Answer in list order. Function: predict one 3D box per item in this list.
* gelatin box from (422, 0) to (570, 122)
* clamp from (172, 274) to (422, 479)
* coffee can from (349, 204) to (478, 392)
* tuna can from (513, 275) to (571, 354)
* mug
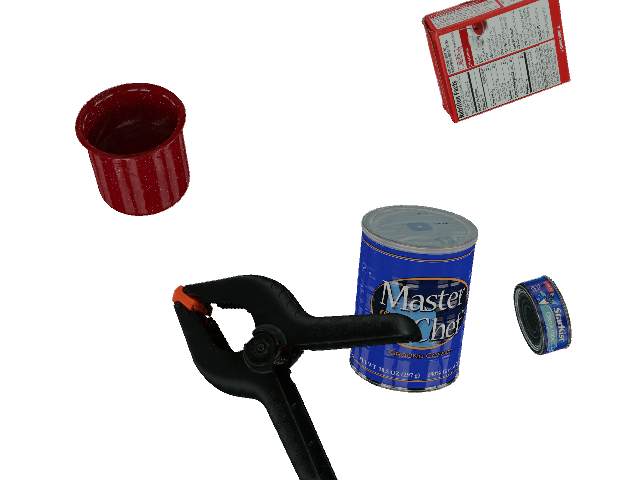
[{"bbox_3d":[0.120,-0.130,0.726,0.089,0.073,0.030,-20,38,1],"label":"gelatin box"},{"bbox_3d":[-0.029,0.082,0.676,0.172,0.120,0.039,18,-12,31],"label":"clamp"},{"bbox_3d":[0.082,0.051,0.963,0.103,0.140,0.103,4,22,-2],"label":"coffee can"},{"bbox_3d":[0.249,0.085,1.204,0.033,0.086,0.086,-15,2,-7],"label":"tuna can"},{"bbox_3d":[-0.162,-0.084,0.931,0.093,0.117,0.081,-17,-39,-11],"label":"mug"}]
